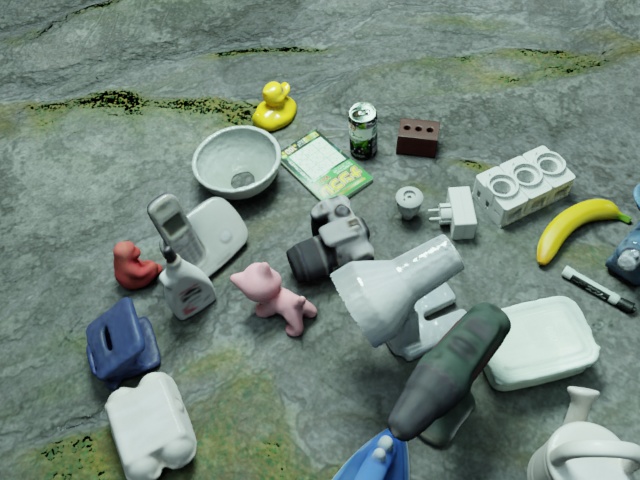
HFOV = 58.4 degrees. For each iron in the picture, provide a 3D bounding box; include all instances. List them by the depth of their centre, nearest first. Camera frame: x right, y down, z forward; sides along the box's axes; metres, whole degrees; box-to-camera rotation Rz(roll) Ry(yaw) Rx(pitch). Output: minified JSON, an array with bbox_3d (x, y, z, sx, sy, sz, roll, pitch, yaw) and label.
[{"bbox_3d":[0.051,0.329,0.715,0.118,0.141,0.258,20,60,18],"label":"iron"}]

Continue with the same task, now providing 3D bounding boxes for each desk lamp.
[{"bbox_3d":[0.124,0.085,0.829,0.203,0.214,0.117,-23,57,-10],"label":"desk lamp"}]

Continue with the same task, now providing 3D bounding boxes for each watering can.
[{"bbox_3d":[0.322,0.268,0.701,0.101,0.194,0.172,-13,56,-3],"label":"watering can"}]

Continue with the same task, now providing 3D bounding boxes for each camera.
[{"bbox_3d":[0.009,0.003,0.963,0.137,0.101,0.143,-21,57,-9],"label":"camera"}]

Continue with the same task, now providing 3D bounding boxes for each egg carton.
[{"bbox_3d":[-0.242,0.268,0.824,0.107,0.069,0.150,-27,58,-13],"label":"egg carton"}]

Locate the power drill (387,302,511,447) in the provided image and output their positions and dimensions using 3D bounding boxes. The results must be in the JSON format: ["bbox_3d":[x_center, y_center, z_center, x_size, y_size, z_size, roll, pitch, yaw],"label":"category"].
[{"bbox_3d":[0.165,0.195,0.755,0.075,0.209,0.230,33,65,24],"label":"power drill"}]

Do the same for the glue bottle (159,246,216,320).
[{"bbox_3d":[-0.217,0.061,0.899,0.078,0.173,0.037,-37,60,-18],"label":"glue bottle"}]

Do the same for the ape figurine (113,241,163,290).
[{"bbox_3d":[-0.320,0.036,0.974,0.076,0.092,0.077,-36,60,-18],"label":"ape figurine"}]

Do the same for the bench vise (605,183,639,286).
[{"bbox_3d":[0.538,-0.036,0.871,0.121,0.220,0.208,20,60,18],"label":"bench vise"}]

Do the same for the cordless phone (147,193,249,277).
[{"bbox_3d":[-0.204,-0.028,0.951,0.094,0.185,0.148,33,65,24],"label":"cordless phone"}]

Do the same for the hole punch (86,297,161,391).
[{"bbox_3d":[-0.314,0.161,0.890,0.101,0.091,0.108,-23,57,-10],"label":"hole punch"}]

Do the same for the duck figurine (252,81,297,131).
[{"bbox_3d":[-0.097,-0.281,1.173,0.105,0.086,0.077,-41,62,-21],"label":"duck figurine"}]

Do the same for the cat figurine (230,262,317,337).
[{"bbox_3d":[-0.073,0.082,0.906,0.127,0.118,0.067,24,61,20],"label":"cat figurine"}]

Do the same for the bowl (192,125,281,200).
[{"bbox_3d":[-0.151,-0.134,1.085,0.167,0.075,0.167,-2,56,4],"label":"bowl"}]
